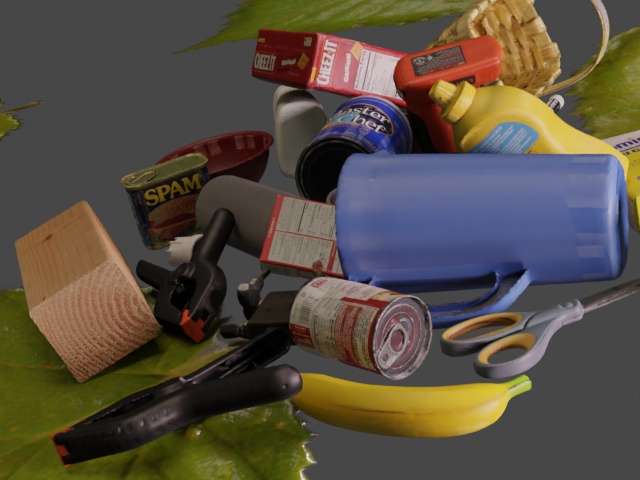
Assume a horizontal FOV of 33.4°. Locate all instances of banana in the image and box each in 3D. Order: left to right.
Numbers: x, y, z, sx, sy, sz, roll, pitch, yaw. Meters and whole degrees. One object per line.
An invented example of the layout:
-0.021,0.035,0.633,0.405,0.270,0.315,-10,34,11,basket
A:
0.052,0.121,0.786,0.198,0.037,0.069,-1,6,26,banana

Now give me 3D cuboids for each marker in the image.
0.276,-0.151,1.320,0.020,0.020,0.121,-1,26,31,marker

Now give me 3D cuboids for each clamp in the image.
-0.109,0.125,0.850,0.210,0.036,0.164,-21,6,5,clamp
-0.122,0.034,1.054,0.120,0.039,0.171,-42,33,6,clamp

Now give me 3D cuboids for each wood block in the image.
-0.233,0.044,1.050,0.090,0.090,0.206,-33,25,-7,wood block

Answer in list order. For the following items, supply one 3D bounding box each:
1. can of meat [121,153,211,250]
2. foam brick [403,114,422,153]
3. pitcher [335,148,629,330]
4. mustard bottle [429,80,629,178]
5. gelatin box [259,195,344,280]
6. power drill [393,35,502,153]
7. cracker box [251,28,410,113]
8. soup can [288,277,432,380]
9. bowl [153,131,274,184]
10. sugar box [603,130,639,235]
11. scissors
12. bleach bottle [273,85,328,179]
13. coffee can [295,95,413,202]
-0.172,-0.045,1.255,0.102,0.084,0.057,-21,23,-16,can of meat
0.102,-0.122,1.315,0.078,0.053,0.051,-1,26,28,foam brick
0.141,-0.007,0.936,0.243,0.149,0.144,-1,10,21,pitcher
0.184,-0.090,0.994,0.096,0.191,0.058,-45,18,52,mustard bottle
-0.007,0.001,1.023,0.089,0.030,0.073,11,67,7,gelatin box
0.157,-0.109,1.075,0.184,0.187,0.057,-14,38,4,power drill
0.044,-0.210,1.346,0.213,0.072,0.164,7,8,-29,cracker box
0.031,0.070,0.871,0.068,0.068,0.102,-31,28,-36,soup can
-0.131,-0.087,1.368,0.162,0.055,0.162,-12,22,5,bowl
0.321,-0.062,1.042,0.093,0.048,0.176,-15,23,-1,sugar box
0.196,0.067,0.847,0.202,0.016,0.096,-14,23,3,scissors
-0.032,-0.155,1.441,0.068,0.102,0.251,-5,15,-4,bleach bottle
0.041,-0.095,1.218,0.103,0.103,0.140,-5,24,21,coffee can
